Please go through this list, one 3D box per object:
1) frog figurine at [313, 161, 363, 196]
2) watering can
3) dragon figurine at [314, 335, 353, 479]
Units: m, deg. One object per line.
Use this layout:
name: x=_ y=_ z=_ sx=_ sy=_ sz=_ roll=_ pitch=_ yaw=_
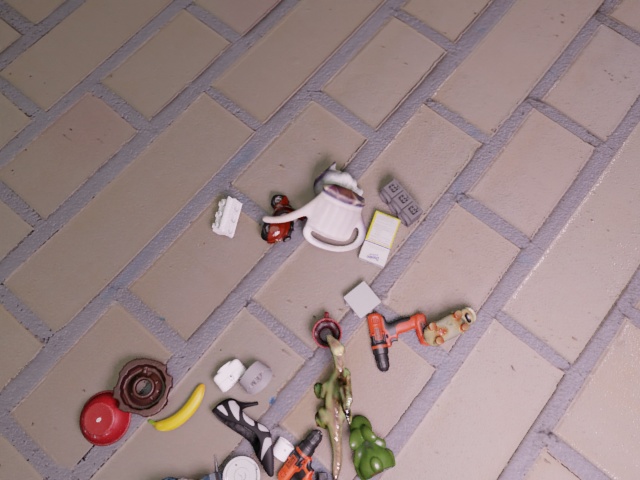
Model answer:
frog figurine: x=0.061 y=-0.174 z=1.772 sx=0.160 sy=0.124 sz=0.136 roll=43 pitch=111 yaw=3
watering can: x=0.005 y=-0.085 z=1.692 sx=0.346 sy=0.105 sz=0.222 roll=20 pitch=106 yaw=-15
dragon figurine: x=0.052 y=0.486 z=1.491 sx=0.122 sy=0.239 sz=0.417 roll=-3 pitch=70 yaw=-6
